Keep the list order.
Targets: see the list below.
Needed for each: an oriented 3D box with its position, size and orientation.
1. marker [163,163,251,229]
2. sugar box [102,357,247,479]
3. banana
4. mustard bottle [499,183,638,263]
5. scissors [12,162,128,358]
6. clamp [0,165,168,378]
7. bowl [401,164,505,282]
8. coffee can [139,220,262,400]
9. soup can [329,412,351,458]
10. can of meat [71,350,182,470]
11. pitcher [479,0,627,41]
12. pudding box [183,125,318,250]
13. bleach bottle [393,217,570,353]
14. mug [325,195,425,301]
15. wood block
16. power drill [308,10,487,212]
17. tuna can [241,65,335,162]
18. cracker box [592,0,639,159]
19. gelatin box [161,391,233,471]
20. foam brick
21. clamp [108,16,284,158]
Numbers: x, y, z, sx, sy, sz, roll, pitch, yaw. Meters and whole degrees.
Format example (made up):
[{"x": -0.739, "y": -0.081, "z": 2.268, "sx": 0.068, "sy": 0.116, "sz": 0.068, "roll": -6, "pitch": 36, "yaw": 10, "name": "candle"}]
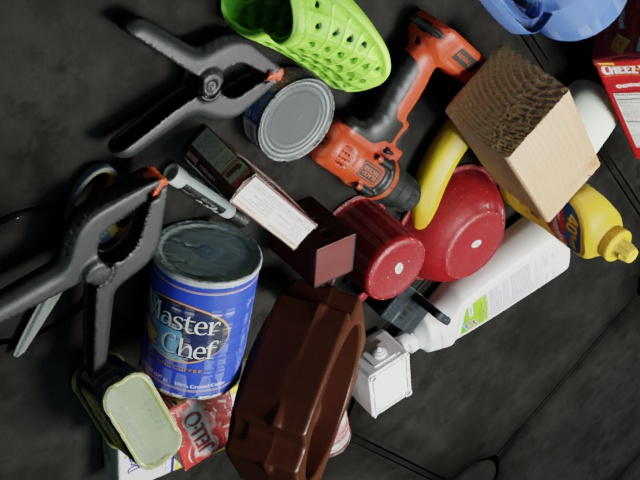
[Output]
[{"x": -0.103, "y": -0.039, "z": 1.005, "sx": 0.020, "sy": 0.020, "sz": 0.121, "roll": -50, "pitch": 141, "yaw": 3, "name": "marker"}, {"x": -0.146, "y": 0.197, "z": 1.147, "sx": 0.175, "sy": 0.048, "sz": 0.093, "roll": -15, "pitch": 129, "yaw": -30, "name": "sugar box"}, {"x": 0.153, "y": -0.101, "z": 1.169, "sx": 0.069, "sy": 0.037, "sz": 0.198, "roll": 37, "pitch": 97, "yaw": -30, "name": "banana"}, {"x": 0.291, "y": -0.033, "z": 1.240, "sx": 0.058, "sy": 0.192, "sz": 0.096, "roll": -33, "pitch": 140, "yaw": -18, "name": "mustard bottle"}, {"x": -0.209, "y": 0.021, "z": 0.961, "sx": 0.096, "sy": 0.016, "sz": 0.202, "roll": -1, "pitch": 123, "yaw": -42, "name": "scissors"}, {"x": -0.197, "y": 0.030, "z": 0.935, "sx": 0.210, "sy": 0.036, "sz": 0.164, "roll": -49, "pitch": 143, "yaw": 1, "name": "clamp"}, {"x": 0.165, "y": -0.007, "z": 1.255, "sx": 0.161, "sy": 0.055, "sz": 0.162, "roll": -25, "pitch": 136, "yaw": -27, "name": "bowl"}, {"x": -0.115, "y": 0.066, "z": 1.017, "sx": 0.102, "sy": 0.103, "sz": 0.140, "roll": -14, "pitch": 131, "yaw": -35, "name": "coffee can"}, {"x": 0.000, "y": 0.203, "z": 1.270, "sx": 0.068, "sy": 0.069, "sz": 0.102, "roll": -29, "pitch": 138, "yaw": -22, "name": "soup can"}, {"x": -0.183, "y": 0.163, "z": 1.021, "sx": 0.057, "sy": 0.084, "sz": 0.102, "roll": -35, "pitch": 112, "yaw": -22, "name": "can of meat"}, {"x": 0.206, "y": -0.276, "z": 1.002, "sx": 0.149, "sy": 0.145, "sz": 0.242, "roll": -39, "pitch": 147, "yaw": 14, "name": "pitcher"}, {"x": -0.063, "y": -0.047, "z": 0.979, "sx": 0.039, "sy": 0.090, "sz": 0.113, "roll": -50, "pitch": 141, "yaw": 4, "name": "pudding box"}, {"x": 0.199, "y": 0.060, "z": 1.340, "sx": 0.250, "sy": 0.068, "sz": 0.102, "roll": -33, "pitch": 139, "yaw": -14, "name": "bleach bottle"}, {"x": 0.051, "y": 0.020, "z": 1.149, "sx": 0.117, "sy": 0.082, "sz": 0.093, "roll": -52, "pitch": 142, "yaw": 5, "name": "mug"}, {"x": 0.217, "y": -0.107, "z": 1.120, "sx": 0.091, "sy": 0.090, "sz": 0.205, "roll": -49, "pitch": 152, "yaw": 2, "name": "wood block"}, {"x": 0.091, "y": -0.124, "z": 1.084, "sx": 0.188, "sy": 0.057, "sz": 0.184, "roll": -54, "pitch": 143, "yaw": 7, "name": "power drill"}, {"x": -0.030, "y": -0.118, "z": 0.994, "sx": 0.086, "sy": 0.034, "sz": 0.086, "roll": -25, "pitch": 136, "yaw": -26, "name": "tuna can"}, {"x": 0.374, "y": -0.212, "z": 1.208, "sx": 0.213, "sy": 0.072, "sz": 0.164, "roll": 44, "pitch": 55, "yaw": -51, "name": "cracker box"}, {"x": -0.124, "y": 0.185, "z": 1.100, "sx": 0.073, "sy": 0.030, "sz": 0.089, "roll": -28, "pitch": 130, "yaw": -23, "name": "gelatin box"}, {"x": -0.007, "y": 0.001, "z": 1.084, "sx": 0.052, "sy": 0.078, "sz": 0.051, "roll": -24, "pitch": 135, "yaw": -30, "name": "foam brick"}, {"x": -0.108, "y": -0.127, "z": 0.909, "sx": 0.171, "sy": 0.039, "sz": 0.120, "roll": -4, "pitch": 126, "yaw": -42, "name": "clamp"}]
